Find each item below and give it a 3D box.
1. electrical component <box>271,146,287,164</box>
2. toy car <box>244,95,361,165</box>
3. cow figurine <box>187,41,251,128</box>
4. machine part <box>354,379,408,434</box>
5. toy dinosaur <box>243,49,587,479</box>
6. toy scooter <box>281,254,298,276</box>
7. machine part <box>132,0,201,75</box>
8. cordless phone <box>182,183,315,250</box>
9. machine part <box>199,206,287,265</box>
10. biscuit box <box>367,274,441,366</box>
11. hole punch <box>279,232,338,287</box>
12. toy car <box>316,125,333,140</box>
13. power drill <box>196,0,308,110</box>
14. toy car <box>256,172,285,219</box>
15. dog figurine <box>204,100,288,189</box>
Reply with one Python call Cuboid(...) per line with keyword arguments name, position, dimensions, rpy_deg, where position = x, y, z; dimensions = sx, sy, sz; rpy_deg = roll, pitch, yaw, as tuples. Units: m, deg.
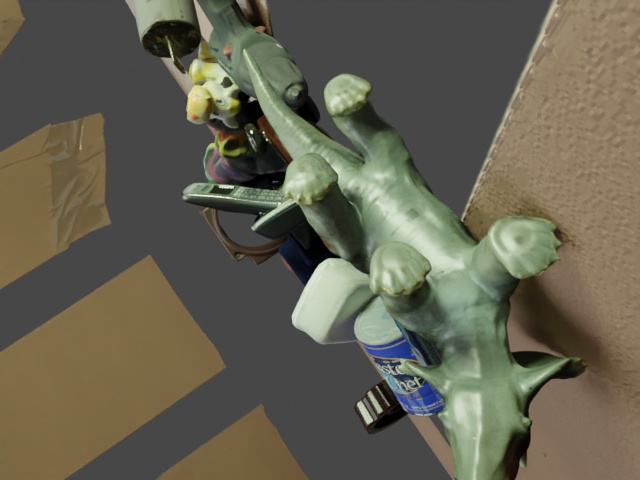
Cuboid(name="electrical component", position=(-0.038, -0.143, 0.747), dimensions=(0.102, 0.045, 0.078), rpy_deg=(47, 141, 40))
Cuboid(name="toy car", position=(-0.013, -0.097, 0.577), dimensions=(0.202, 0.089, 0.053), rpy_deg=(53, 173, 38))
Cuboid(name="cow figurine", position=(-0.125, -0.196, 0.709), dimensions=(0.167, 0.098, 0.068), rpy_deg=(-96, 21, -49))
Cuboid(name="machine part", position=(0.145, 0.297, 1.019), dimensions=(0.056, 0.179, 0.179), rpy_deg=(56, 174, 28))
Cuboid(name="toy dinosaur", position=(0.064, 0.003, 0.432), dimensions=(0.405, 0.131, 0.192), rpy_deg=(59, 176, 35))
Cuboid(name="toy scooter", position=(0.005, 0.049, 0.958), dimensions=(0.184, 0.075, 0.135), rpy_deg=(25, -175, 10))
Cuboid(name="machine part", position=(-0.204, -0.323, 0.683), dimensions=(0.079, 0.079, 0.243), rpy_deg=(84, 173, -76))
Cuboid(name="cordless phone", position=(-0.087, -0.062, 0.754), dimensions=(0.147, 0.184, 0.088), rpy_deg=(-71, -11, -62))
Cuboid(name="machine part", position=(-0.140, -0.063, 1.157), dimensions=(0.201, 0.201, 0.087), rpy_deg=(58, 171, -16))
Cuboid(name="biscuit box", position=(0.126, 0.096, 0.621), dimensions=(0.202, 0.063, 0.059), rpy_deg=(59, 174, -17))
Cuboid(name="hole punch", position=(-0.002, -0.003, 0.832), dimensions=(0.142, 0.116, 0.092), rpy_deg=(48, 164, 33))
Cuboid(name="toy car", position=(0.022, -0.066, 0.623), dimensions=(0.202, 0.056, 0.073), rpy_deg=(49, 164, 39))
Cuboid(name="power drill", position=(-0.097, -0.244, 0.561), dimensions=(0.207, 0.086, 0.232), rpy_deg=(51, 180, -31))
Cuboid(name="toy car", position=(-0.059, -0.074, 0.985), dimensions=(0.102, 0.109, 0.162), rpy_deg=(31, -152, -50))
Cuboid(name="dog figurine", position=(-0.139, -0.143, 0.848), dimensions=(0.108, 0.191, 0.219), rpy_deg=(62, -164, 8))
